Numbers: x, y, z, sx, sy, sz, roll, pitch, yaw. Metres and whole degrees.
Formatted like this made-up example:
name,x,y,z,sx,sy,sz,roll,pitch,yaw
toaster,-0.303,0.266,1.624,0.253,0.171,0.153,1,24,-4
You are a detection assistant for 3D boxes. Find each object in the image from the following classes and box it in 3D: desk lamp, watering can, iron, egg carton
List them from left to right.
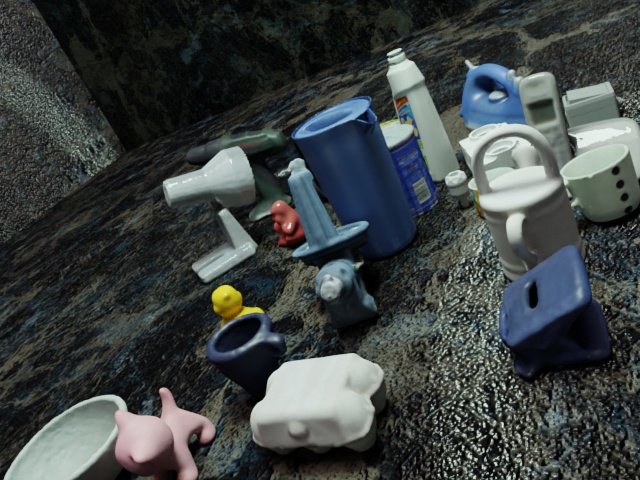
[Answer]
name,x,y,z,sx,sy,sz,roll,pitch,yaw
desk lamp,-0.207,-0.058,1.160,0.203,0.214,0.117,-34,24,-16
egg carton,-0.002,0.182,0.626,0.150,0.069,0.107,-14,26,27
iron,0.362,-0.285,1.127,0.118,0.142,0.257,-29,23,-5
watering can,0.246,-0.053,0.698,0.100,0.194,0.173,-21,24,13

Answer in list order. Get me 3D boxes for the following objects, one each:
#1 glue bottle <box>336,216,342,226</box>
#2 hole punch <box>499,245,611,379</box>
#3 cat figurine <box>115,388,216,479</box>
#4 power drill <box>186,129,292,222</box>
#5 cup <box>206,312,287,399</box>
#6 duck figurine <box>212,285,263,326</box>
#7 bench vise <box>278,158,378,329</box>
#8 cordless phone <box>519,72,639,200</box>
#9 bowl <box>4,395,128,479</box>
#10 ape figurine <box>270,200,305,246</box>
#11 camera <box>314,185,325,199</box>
name,x,y,z,sx,sy,sz,roll,pitch,yaw
glue bottle,0.040,-0.092,1.024,0.037,0.173,0.078,-10,29,34
hole punch,0.232,0.071,0.586,0.101,0.091,0.109,-16,25,23
cat figurine,-0.188,0.229,0.664,0.067,0.118,0.128,-20,24,16
power drill,-0.166,-0.152,1.322,0.229,0.209,0.075,-22,24,11
cup,-0.075,0.154,0.731,0.117,0.095,0.092,-7,30,38
duck figurine,-0.133,0.112,0.891,0.078,0.086,0.104,-36,25,-20
bench vise,0.018,-0.003,0.800,0.121,0.220,0.207,-29,23,-4
cordless phone,0.360,-0.153,0.798,0.147,0.185,0.094,-12,27,30
bowl,-0.304,0.283,0.728,0.167,0.075,0.167,-22,24,11
ape figurine,-0.066,-0.036,1.121,0.076,0.092,0.077,-25,23,5
camera,0.007,-0.146,1.264,0.136,0.101,0.143,-24,23,6
